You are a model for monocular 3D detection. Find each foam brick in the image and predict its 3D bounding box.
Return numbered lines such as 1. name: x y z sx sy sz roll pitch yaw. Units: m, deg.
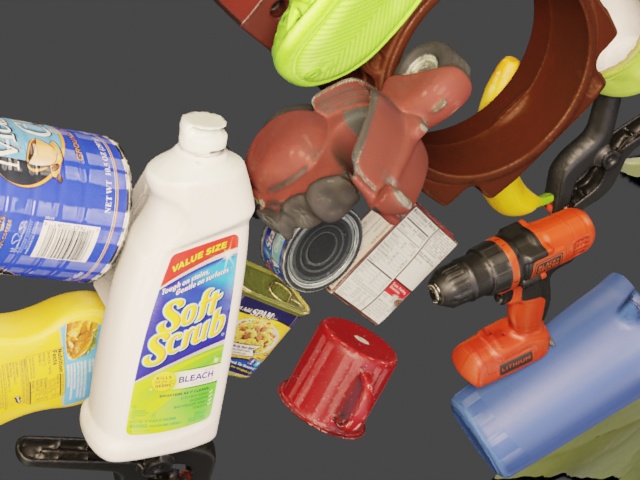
1. foam brick: -0.027 -0.160 0.745 0.053 0.051 0.078 -50 138 9

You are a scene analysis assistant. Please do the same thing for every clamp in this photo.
1. clamp: 0.270 -0.095 1.034 0.120 0.039 0.171 28 108 -36
2. clamp: -0.142 0.182 0.943 0.165 0.036 0.209 -28 144 10

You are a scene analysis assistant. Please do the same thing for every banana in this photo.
1. banana: 0.170 -0.080 0.976 0.069 0.037 0.197 -49 143 -19

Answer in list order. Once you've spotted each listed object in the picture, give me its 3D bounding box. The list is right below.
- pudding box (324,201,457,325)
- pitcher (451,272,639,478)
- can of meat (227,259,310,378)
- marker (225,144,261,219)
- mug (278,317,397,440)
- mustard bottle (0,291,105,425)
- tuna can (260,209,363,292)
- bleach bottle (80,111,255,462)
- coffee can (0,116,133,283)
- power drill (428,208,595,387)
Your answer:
1. pudding box: 0.060 0.015 0.970 0.113 0.039 0.090 -47 138 4
2. pitcher: 0.273 0.159 1.192 0.243 0.145 0.149 -34 108 -3
3. can of meat: -0.073 0.065 0.899 0.101 0.057 0.084 26 108 -47
4. marker: -0.069 -0.053 0.829 0.020 0.020 0.121 -39 139 -3
5. mug: 0.022 0.130 0.986 0.093 0.117 0.081 23 106 -20
6. mustard bottle: -0.203 0.087 0.819 0.191 0.058 0.096 -13 126 -28
7. tuna can: -0.006 0.001 0.905 0.086 0.034 0.086 -22 131 -28
8. bleach bottle: -0.103 0.032 0.731 0.102 0.068 0.251 -6 123 -29
9. coffee can: -0.207 -0.029 0.684 0.140 0.103 0.103 8 119 -41
10. power drill: 0.180 0.065 1.059 0.184 0.057 0.188 -21 142 -20
